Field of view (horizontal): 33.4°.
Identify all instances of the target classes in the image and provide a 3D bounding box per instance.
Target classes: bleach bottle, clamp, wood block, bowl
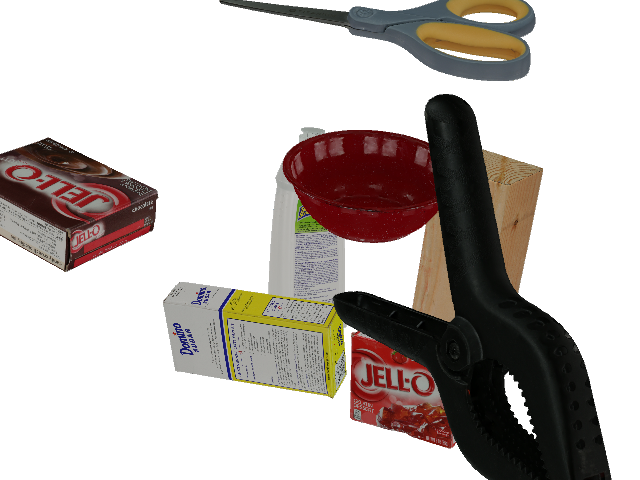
[{"bbox_3d":[-0.010,-0.012,1.302,0.102,0.251,0.068,-7,20,-31],"label":"bleach bottle"},{"bbox_3d":[0.080,0.041,0.526,0.036,0.165,0.210,-8,44,-30],"label":"clamp"},{"bbox_3d":[0.170,0.014,1.178,0.090,0.206,0.090,21,26,31],"label":"wood block"},{"bbox_3d":[0.045,-0.043,0.973,0.162,0.055,0.162,2,30,-1],"label":"bowl"}]

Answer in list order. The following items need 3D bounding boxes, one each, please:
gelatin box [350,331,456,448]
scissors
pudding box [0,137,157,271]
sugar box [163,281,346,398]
[{"bbox_3d":[0.065,0.108,0.803,0.089,0.073,0.030,12,23,29],"label":"gelatin box"},{"bbox_3d":[0.044,-0.142,0.663,0.202,0.016,0.096,23,45,28],"label":"scissors"},{"bbox_3d":[-0.186,-0.028,0.753,0.114,0.039,0.089,23,30,25],"label":"pudding box"},{"bbox_3d":[-0.065,0.098,1.068,0.176,0.093,0.048,9,35,20],"label":"sugar box"}]
